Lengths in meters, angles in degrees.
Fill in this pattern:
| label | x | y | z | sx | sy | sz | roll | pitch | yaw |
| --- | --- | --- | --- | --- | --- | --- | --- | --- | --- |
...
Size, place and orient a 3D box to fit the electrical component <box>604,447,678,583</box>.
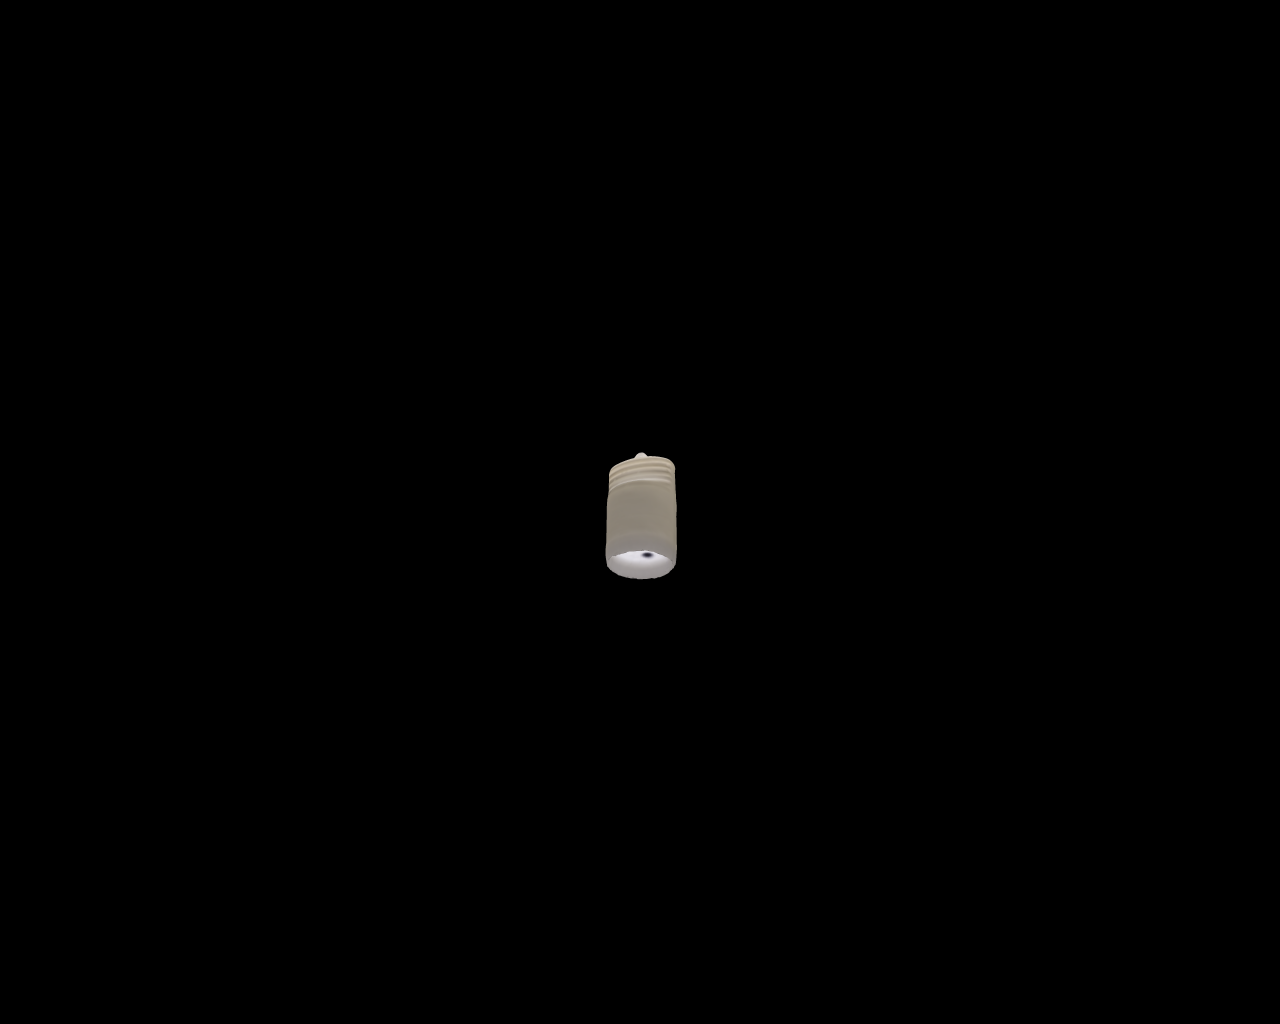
| label | x | y | z | sx | sy | sz | roll | pitch | yaw |
| --- | --- | --- | --- | --- | --- | --- | --- | --- | --- |
| electrical component | 0.001 | -0.003 | 0.650 | 0.043 | 0.081 | 0.043 | 0 | -29 | 0 |
